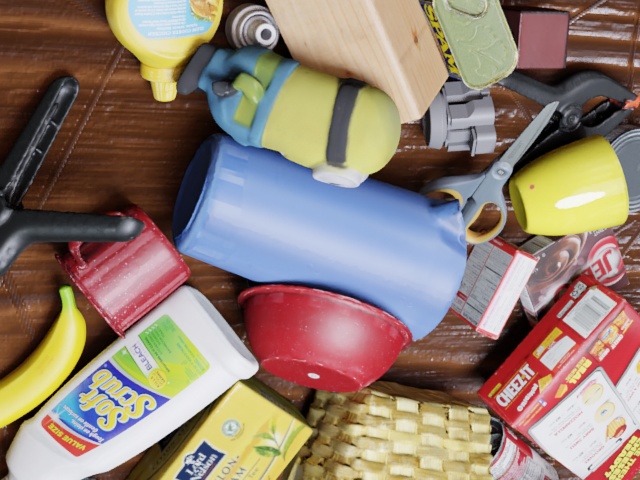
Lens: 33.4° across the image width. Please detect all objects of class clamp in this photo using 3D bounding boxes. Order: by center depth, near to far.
[{"bbox_3d":[-0.246,-0.017,0.856,0.210,0.165,0.036,-38,152,2],"label":"clamp"},{"bbox_3d":[0.228,-0.112,1.033,0.171,0.039,0.120,-5,126,-20],"label":"clamp"}]

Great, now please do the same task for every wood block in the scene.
[{"bbox_3d":[0.020,-0.199,0.887,0.090,0.090,0.206,-11,117,32],"label":"wood block"}]

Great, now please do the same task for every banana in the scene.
[{"bbox_3d":[-0.271,0.123,0.932,0.198,0.037,0.069,-43,111,-2],"label":"banana"}]

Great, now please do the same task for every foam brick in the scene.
[{"bbox_3d":[0.185,-0.186,0.973,0.051,0.078,0.053,-4,105,-18],"label":"foam brick"}]

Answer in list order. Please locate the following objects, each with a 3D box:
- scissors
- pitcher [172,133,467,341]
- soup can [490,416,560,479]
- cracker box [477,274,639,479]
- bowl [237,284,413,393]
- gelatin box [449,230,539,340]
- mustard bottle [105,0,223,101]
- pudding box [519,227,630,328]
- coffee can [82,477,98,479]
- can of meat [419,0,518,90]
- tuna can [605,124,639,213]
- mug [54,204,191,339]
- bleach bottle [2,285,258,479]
[{"bbox_3d":[0.143,-0.065,0.966,0.096,0.016,0.202,13,142,4],"label":"scissors"},{"bbox_3d":[-0.006,0.001,0.946,0.242,0.145,0.149,19,87,-19],"label":"pitcher"},{"bbox_3d":[0.194,0.238,1.111,0.102,0.069,0.068,41,90,-25],"label":"soup can"},{"bbox_3d":[0.283,0.154,1.092,0.164,0.072,0.213,-49,129,3],"label":"cracker box"},{"bbox_3d":[-0.002,0.095,0.946,0.162,0.162,0.055,24,67,-24],"label":"bowl"},{"bbox_3d":[0.166,0.043,1.038,0.030,0.073,0.089,22,98,-24],"label":"gelatin box"},{"bbox_3d":[-0.125,-0.204,0.859,0.096,0.058,0.192,-14,122,-30],"label":"mustard bottle"},{"bbox_3d":[0.250,0.030,1.083,0.113,0.039,0.090,-29,114,-9],"label":"pudding box"},{"bbox_3d":[-0.221,0.303,0.968,0.102,0.103,0.140,-18,112,-13],"label":"coffee can"},{"bbox_3d":[0.120,-0.191,0.945,0.057,0.084,0.102,-30,114,-8],"label":"can of meat"},{"bbox_3d":[0.309,-0.073,1.075,0.086,0.034,0.086,-6,108,-18],"label":"tuna can"},{"bbox_3d":[-0.169,0.017,0.901,0.081,0.093,0.117,-39,141,-9],"label":"mug"},{"bbox_3d":[-0.180,0.156,0.940,0.251,0.068,0.103,-41,73,2],"label":"bleach bottle"}]
